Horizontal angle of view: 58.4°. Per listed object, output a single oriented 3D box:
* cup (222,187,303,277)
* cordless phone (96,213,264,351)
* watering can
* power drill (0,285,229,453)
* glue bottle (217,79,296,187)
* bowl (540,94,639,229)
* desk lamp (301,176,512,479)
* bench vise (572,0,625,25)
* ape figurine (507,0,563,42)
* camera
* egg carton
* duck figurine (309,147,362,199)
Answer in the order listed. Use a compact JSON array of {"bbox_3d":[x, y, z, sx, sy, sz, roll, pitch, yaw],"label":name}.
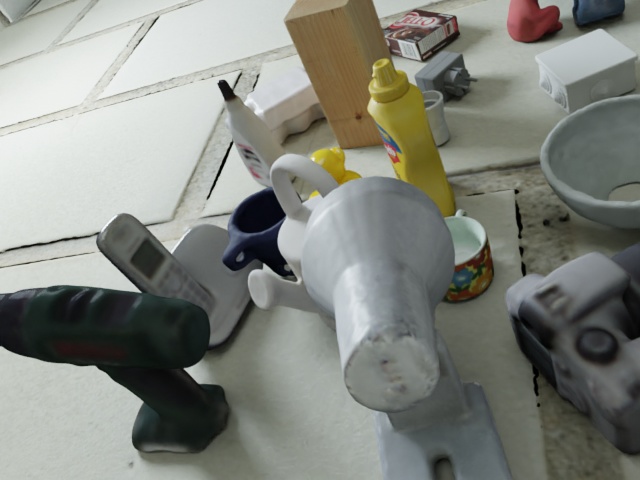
[{"bbox_3d":[-0.055,0.008,0.665,0.091,0.095,0.118,16,57,40],"label":"cup"},{"bbox_3d":[-0.152,0.020,0.636,0.093,0.185,0.148,-1,47,28],"label":"cordless phone"},{"bbox_3d":[0.007,0.003,0.558,0.100,0.195,0.173,2,48,31],"label":"watering can"},{"bbox_3d":[-0.188,0.118,0.534,0.229,0.209,0.075,-8,44,22],"label":"power drill"},{"bbox_3d":[-0.097,-0.148,0.792,0.077,0.174,0.037,17,57,40],"label":"glue bottle"},{"bbox_3d":[0.304,-0.065,0.556,0.167,0.075,0.167,-16,41,15],"label":"bowl"},{"bbox_3d":[0.065,0.085,0.423,0.118,0.214,0.203,-19,41,11],"label":"desk lamp"},{"bbox_3d":[0.376,-0.431,0.789,0.121,0.220,0.207,-24,40,5],"label":"bench vise"},{"bbox_3d":[0.307,-0.344,0.836,0.076,0.092,0.077,-20,41,9],"label":"ape figurine"},{"bbox_3d":[0.234,0.060,0.442,0.137,0.101,0.142,-31,40,-3],"label":"camera"},{"bbox_3d":[-0.049,-0.217,0.919,0.150,0.070,0.107,-32,40,-5],"label":"egg carton"},{"bbox_3d":[0.011,-0.070,0.717,0.077,0.086,0.105,2,48,31],"label":"duck figurine"}]
